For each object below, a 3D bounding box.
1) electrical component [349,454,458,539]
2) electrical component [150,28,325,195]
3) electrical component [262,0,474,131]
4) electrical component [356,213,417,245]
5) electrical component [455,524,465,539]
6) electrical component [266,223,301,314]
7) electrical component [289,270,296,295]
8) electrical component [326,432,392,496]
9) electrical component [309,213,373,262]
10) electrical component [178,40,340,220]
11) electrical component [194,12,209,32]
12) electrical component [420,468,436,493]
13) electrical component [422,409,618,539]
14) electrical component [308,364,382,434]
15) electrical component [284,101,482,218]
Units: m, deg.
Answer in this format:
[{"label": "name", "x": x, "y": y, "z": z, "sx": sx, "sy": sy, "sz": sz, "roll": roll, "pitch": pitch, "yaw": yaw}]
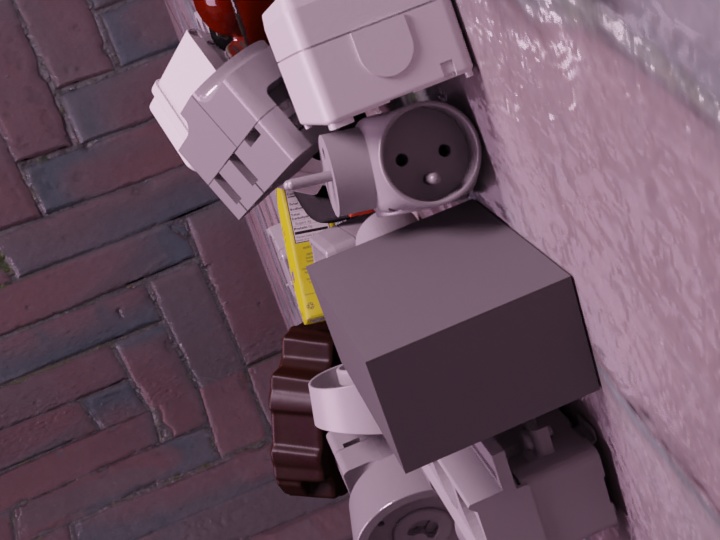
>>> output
[{"label": "electrical component", "x": 0.043, "y": 0.184, "z": 0.819, "sx": 0.060, "sy": 0.108, "sz": 0.108, "roll": -111, "pitch": 3, "yaw": -54}, {"label": "electrical component", "x": -0.065, "y": -0.097, "z": 0.675, "sx": 0.113, "sy": 0.057, "sz": 0.078, "roll": 8, "pitch": -144, "yaw": -44}, {"label": "electrical component", "x": -0.002, "y": -0.097, "z": 0.443, "sx": 0.096, "sy": 0.062, "sz": 0.061, "roll": -143, "pitch": 32, "yaw": -77}, {"label": "electrical component", "x": 0.026, "y": -0.002, "z": 0.614, "sx": 0.078, "sy": 0.040, "sz": 0.040, "roll": -119, "pitch": 10, "yaw": -46}, {"label": "electrical component", "x": 0.079, "y": 0.144, "z": 0.659, "sx": 0.055, "sy": 0.048, "sz": 0.066, "roll": -109, "pitch": -1, "yaw": -68}, {"label": "electrical component", "x": -0.049, "y": -0.004, "z": 1.115, "sx": 0.061, "sy": 0.061, "sz": 0.096, "roll": -121, "pitch": 11, "yaw": -52}, {"label": "electrical component", "x": -0.031, "y": 0.007, "z": 1.001, "sx": 0.081, "sy": 0.064, "sz": 0.042, "roll": -177, "pitch": 65, "yaw": -82}, {"label": "electrical component", "x": 0.025, "y": 0.157, "z": 0.927, "sx": 0.055, "sy": 0.089, "sz": 0.050, "roll": -119, "pitch": 10, "yaw": -46}, {"label": "electrical component", "x": 0.000, "y": 0.000, "z": 0.740, "sx": 0.096, "sy": 0.061, "sz": 0.061, "roll": -142, "pitch": 30, "yaw": -77}, {"label": "electrical component", "x": -0.048, "y": -0.072, "z": 0.523, "sx": 0.055, "sy": 0.050, "sz": 0.089, "roll": 49, "pitch": 151, "yaw": -3}, {"label": "electrical component", "x": -0.108, "y": -0.233, "z": 0.844, "sx": 0.105, "sy": 0.060, "sz": 0.186, "roll": -132, "pitch": 21, "yaw": -71}, {"label": "electrical component", "x": 0.051, "y": 0.106, "z": 0.755, "sx": 0.077, "sy": 0.043, "sz": 0.079, "roll": -123, "pitch": 14, "yaw": -58}, {"label": "electrical component", "x": 0.064, "y": 0.082, "z": 0.496, "sx": 0.121, "sy": 0.063, "sz": 0.078, "roll": -128, "pitch": 17, "yaw": -66}, {"label": "electrical component", "x": 0.009, "y": 0.105, "z": 0.875, "sx": 0.099, "sy": 0.099, "sz": 0.064, "roll": -150, "pitch": 45, "yaw": -79}, {"label": "electrical component", "x": 0.006, "y": -0.045, "z": 0.472, "sx": 0.077, "sy": 0.079, "sz": 0.044, "roll": -157, "pitch": 54, "yaw": -81}]
